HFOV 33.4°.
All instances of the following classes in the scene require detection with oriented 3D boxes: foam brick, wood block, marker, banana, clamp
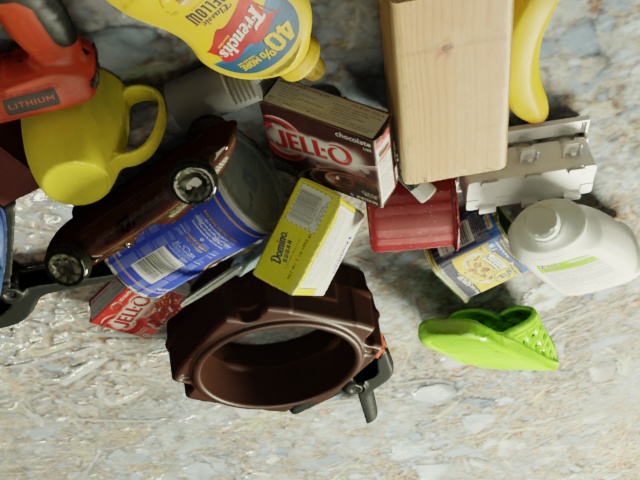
[{"bbox_3d":[-0.269,-0.074,0.884,0.051,0.053,0.078,-23,142,17],"label":"foam brick"},{"bbox_3d":[0.098,-0.146,0.843,0.091,0.090,0.206,-9,145,1],"label":"wood block"},{"bbox_3d":[0.054,-0.081,0.934,0.121,0.020,0.020,44,125,-9],"label":"marker"},{"bbox_3d":[0.177,-0.161,0.885,0.069,0.037,0.198,-4,144,-7],"label":"banana"},{"bbox_3d":[-0.294,0.041,1.050,0.164,0.036,0.210,27,128,-38],"label":"clamp"},{"bbox_3d":[0.048,0.175,1.316,0.120,0.039,0.172,12,139,-29],"label":"clamp"}]

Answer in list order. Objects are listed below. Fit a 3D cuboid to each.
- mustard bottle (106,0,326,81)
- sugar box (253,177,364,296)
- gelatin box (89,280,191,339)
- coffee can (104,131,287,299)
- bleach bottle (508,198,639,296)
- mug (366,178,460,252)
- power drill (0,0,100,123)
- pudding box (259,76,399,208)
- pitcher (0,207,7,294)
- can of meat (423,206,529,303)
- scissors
[{"bbox_3d":[-0.063,-0.171,0.796,0.096,0.058,0.191,-35,138,25],"label":"mustard bottle"},{"bbox_3d":[-0.007,0.001,0.955,0.048,0.093,0.176,27,180,7],"label":"sugar box"},{"bbox_3d":[-0.188,0.065,1.114,0.073,0.030,0.089,21,134,-36],"label":"gelatin box"},{"bbox_3d":[-0.115,-0.023,0.950,0.140,0.103,0.102,-29,140,24],"label":"coffee can"},{"bbox_3d":[0.246,0.002,1.034,0.103,0.068,0.250,-19,163,19],"label":"bleach bottle"},{"bbox_3d":[0.083,-0.043,0.994,0.081,0.093,0.117,-6,113,2],"label":"mug"},{"bbox_3d":[-0.249,-0.165,0.759,0.184,0.057,0.187,-12,144,2],"label":"power drill"},{"bbox_3d":[0.009,-0.083,0.906,0.114,0.039,0.090,20,151,21],"label":"pudding box"},{"bbox_3d":[-0.394,0.016,0.896,0.242,0.145,0.149,8,106,-7],"label":"pitcher"},{"bbox_3d":[0.164,0.011,1.103,0.084,0.057,0.102,-27,142,19],"label":"can of meat"},{"bbox_3d":[-0.057,0.008,0.987,0.096,0.016,0.201,-50,171,20],"label":"scissors"}]
